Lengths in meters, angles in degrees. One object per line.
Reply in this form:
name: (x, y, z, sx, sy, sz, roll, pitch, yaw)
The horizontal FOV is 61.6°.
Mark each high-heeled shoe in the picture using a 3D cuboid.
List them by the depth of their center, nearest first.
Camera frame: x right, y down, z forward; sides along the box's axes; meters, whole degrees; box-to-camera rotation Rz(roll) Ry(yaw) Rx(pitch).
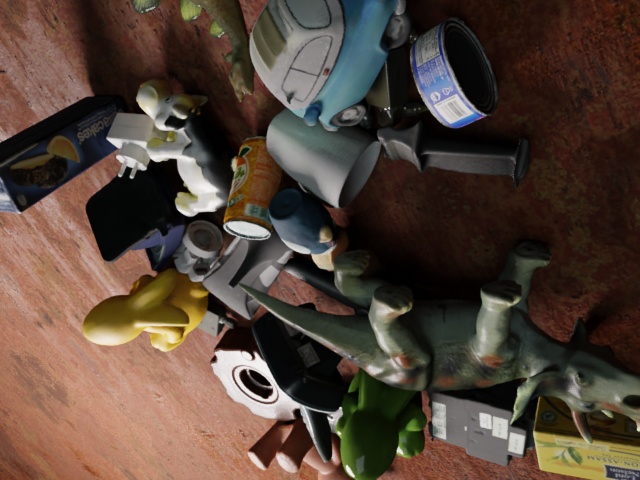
high-heeled shoe: (-0.081, 0.023, 0.723, 0.086, 0.145, 0.248, 38, 162, -2)

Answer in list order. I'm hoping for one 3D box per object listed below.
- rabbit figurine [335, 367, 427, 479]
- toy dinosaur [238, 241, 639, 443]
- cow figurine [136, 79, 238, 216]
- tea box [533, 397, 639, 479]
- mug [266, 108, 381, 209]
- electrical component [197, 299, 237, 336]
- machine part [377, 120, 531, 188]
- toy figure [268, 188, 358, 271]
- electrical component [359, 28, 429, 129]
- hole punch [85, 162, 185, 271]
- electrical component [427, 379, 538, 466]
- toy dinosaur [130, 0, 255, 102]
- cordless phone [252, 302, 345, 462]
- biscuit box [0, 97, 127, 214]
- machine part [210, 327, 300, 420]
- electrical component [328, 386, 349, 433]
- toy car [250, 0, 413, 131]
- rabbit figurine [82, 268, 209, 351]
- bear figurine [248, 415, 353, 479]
rabbit figurine: (0.081, 0.221, 0.669, 0.121, 0.170, 0.159, 18, 106, 12)
toy dinosaur: (0.125, 0.109, 0.571, 0.405, 0.131, 0.191, 0, 118, 18)
cow figurine: (-0.147, -0.113, 0.635, 0.098, 0.068, 0.167, -3, 125, 26)
tea box: (0.327, 0.203, 0.576, 0.170, 0.098, 0.068, -2, 122, 34)
mug: (-0.002, -0.088, 0.570, 0.107, 0.081, 0.109, 35, 153, 13)
electrical component: (-0.177, 0.126, 0.867, 0.094, 0.021, 0.063, 24, 133, 12)
machine part: (0.124, -0.081, 0.504, 0.139, 0.039, 0.084, 11, 169, 13)
toy figure: (-0.001, -0.004, 0.604, 0.058, 0.064, 0.154, -33, 141, 11)
electrical component: (0.063, -0.153, 0.501, 0.078, 0.045, 0.102, 27, 138, 51)
hole punch: (-0.232, -0.031, 0.721, 0.116, 0.092, 0.142, -36, 61, 15)
electrical component: (0.209, 0.225, 0.691, 0.134, 0.058, 0.114, 10, 130, 24)
toy dinosaur: (-0.173, -0.339, 0.457, 0.199, 0.105, 0.470, -8, 115, 38)
cordless phone: (-0.018, 0.189, 0.703, 0.147, 0.089, 0.184, -128, 23, -52)
biscuit box: (-0.312, -0.109, 0.642, 0.063, 0.203, 0.059, 6, 127, 25)
machine part: (-0.093, 0.217, 0.865, 0.180, 0.056, 0.179, 17, 132, 20)
electrical component: (0.049, 0.276, 0.832, 0.075, 0.048, 0.119, 9, 126, 25)
toy car: (-0.003, -0.162, 0.449, 0.109, 0.103, 0.161, 65, 149, 14)
rabbit figurine: (-0.248, 0.108, 0.778, 0.162, 0.173, 0.122, -20, 84, 40)
bear figurine: (-0.003, 0.375, 0.886, 0.120, 0.132, 0.195, -18, 107, 46)
